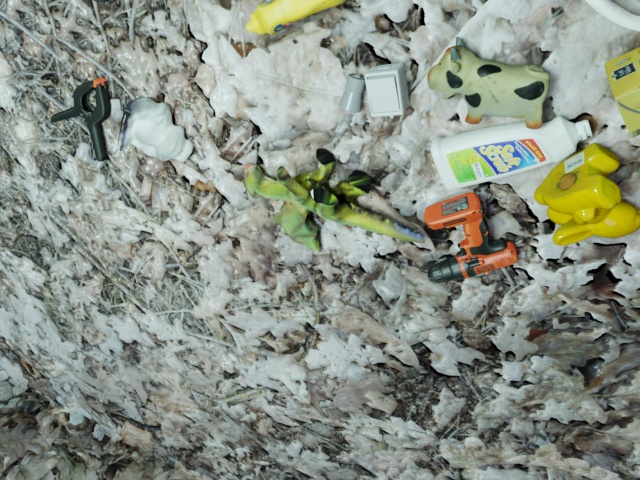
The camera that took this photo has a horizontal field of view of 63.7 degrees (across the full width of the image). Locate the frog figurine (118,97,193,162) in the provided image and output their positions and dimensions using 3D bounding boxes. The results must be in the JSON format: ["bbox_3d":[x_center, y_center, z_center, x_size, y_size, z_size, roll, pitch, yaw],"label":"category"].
[{"bbox_3d":[-0.362,-0.245,1.155,0.159,0.125,0.135,9,124,-26],"label":"frog figurine"}]

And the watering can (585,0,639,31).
[{"bbox_3d":[0.409,-0.409,0.648,0.346,0.106,0.220,28,131,-16],"label":"watering can"}]

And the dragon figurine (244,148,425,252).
[{"bbox_3d":[0.003,-0.056,1.112,0.411,0.124,0.238,35,147,2],"label":"dragon figurine"}]
